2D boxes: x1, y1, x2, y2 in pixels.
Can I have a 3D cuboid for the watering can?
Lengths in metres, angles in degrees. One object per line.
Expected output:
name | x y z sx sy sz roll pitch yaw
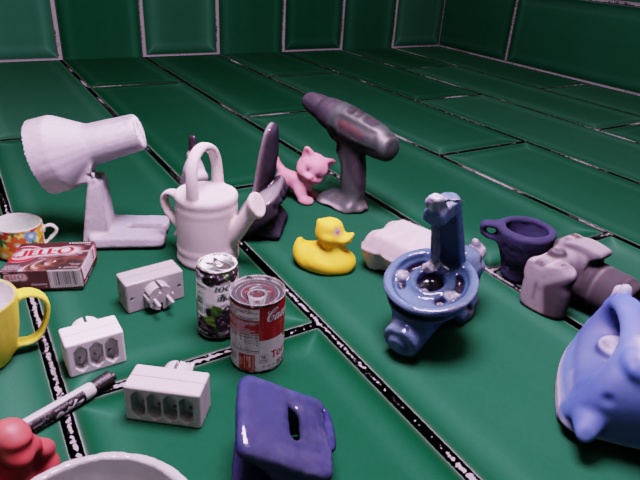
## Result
watering can | -0.171 -0.058 0.901 0.173 0.194 0.101 2 27 -3

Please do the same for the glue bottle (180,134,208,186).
glue bottle | -0.217 -0.098 0.997 0.037 0.173 0.077 -17 34 -34

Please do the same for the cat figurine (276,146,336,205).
cat figurine | -0.037 -0.138 1.159 0.127 0.118 0.067 11 28 13

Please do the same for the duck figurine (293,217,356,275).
duck figurine | 0.008 0.003 0.925 0.104 0.086 0.077 9 28 10

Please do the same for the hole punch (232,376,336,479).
hole punch | -0.034 0.189 0.553 0.101 0.091 0.108 0 27 -7

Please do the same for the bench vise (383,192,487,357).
bench vise | 0.157 0.022 0.761 0.121 0.220 0.208 13 29 18

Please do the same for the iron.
iron | 0.350 0.126 0.671 0.118 0.141 0.259 11 28 14

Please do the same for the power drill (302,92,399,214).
power drill | 0.047 -0.168 1.129 0.228 0.208 0.076 24 34 34

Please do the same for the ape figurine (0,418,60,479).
ape figurine | -0.268 0.198 0.504 0.076 0.092 0.078 17 30 24

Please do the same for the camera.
camera | 0.396 0.060 0.851 0.143 0.101 0.136 -16 33 -33

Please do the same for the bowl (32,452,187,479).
bowl | -0.171 0.250 0.435 0.167 0.075 0.167 3 27 -1

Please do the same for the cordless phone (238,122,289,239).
cordless phone | -0.104 -0.106 1.015 0.094 0.185 0.147 4 27 0

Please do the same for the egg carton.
egg carton | 0.146 0.023 0.922 0.149 0.069 0.107 24 34 34

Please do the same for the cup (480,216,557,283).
cup | 0.312 0.017 0.929 0.117 0.095 0.092 14 29 18

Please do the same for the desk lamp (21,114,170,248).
desk lamp | -0.359 -0.101 0.938 0.203 0.214 0.117 -1 28 -9
